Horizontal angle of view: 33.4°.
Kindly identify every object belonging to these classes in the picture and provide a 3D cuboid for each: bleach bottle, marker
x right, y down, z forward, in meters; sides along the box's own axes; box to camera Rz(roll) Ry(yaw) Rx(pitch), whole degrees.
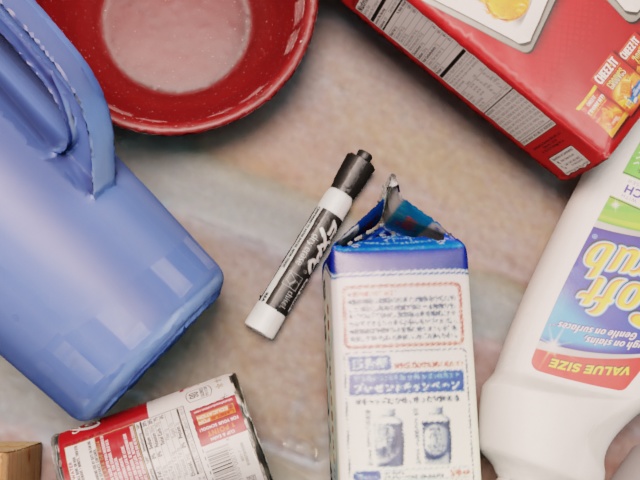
[{"bbox_3d":[0.161,0.043,0.576,0.102,0.068,0.250,26,75,6],"label":"bleach bottle"},{"bbox_3d":[-0.004,0.001,0.609,0.020,0.020,0.121,31,81,1],"label":"marker"}]

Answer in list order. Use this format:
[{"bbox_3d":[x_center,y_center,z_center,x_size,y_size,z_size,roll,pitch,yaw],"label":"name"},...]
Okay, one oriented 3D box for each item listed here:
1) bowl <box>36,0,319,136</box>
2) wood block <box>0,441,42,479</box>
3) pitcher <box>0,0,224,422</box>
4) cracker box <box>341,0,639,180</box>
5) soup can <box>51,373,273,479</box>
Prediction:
[{"bbox_3d":[-0.083,-0.132,0.603,0.162,0.055,0.162,0,82,-4],"label":"bowl"},{"bbox_3d":[-0.196,0.207,0.534,0.091,0.090,0.206,1,83,-3],"label":"wood block"},{"bbox_3d":[-0.163,-0.031,0.543,0.243,0.149,0.145,44,82,-1],"label":"pitcher"},{"bbox_3d":[0.103,-0.161,0.566,0.213,0.072,0.164,39,77,-1],"label":"cracker box"},{"bbox_3d":[-0.082,0.118,0.564,0.102,0.068,0.068,-19,84,-7],"label":"soup can"}]
